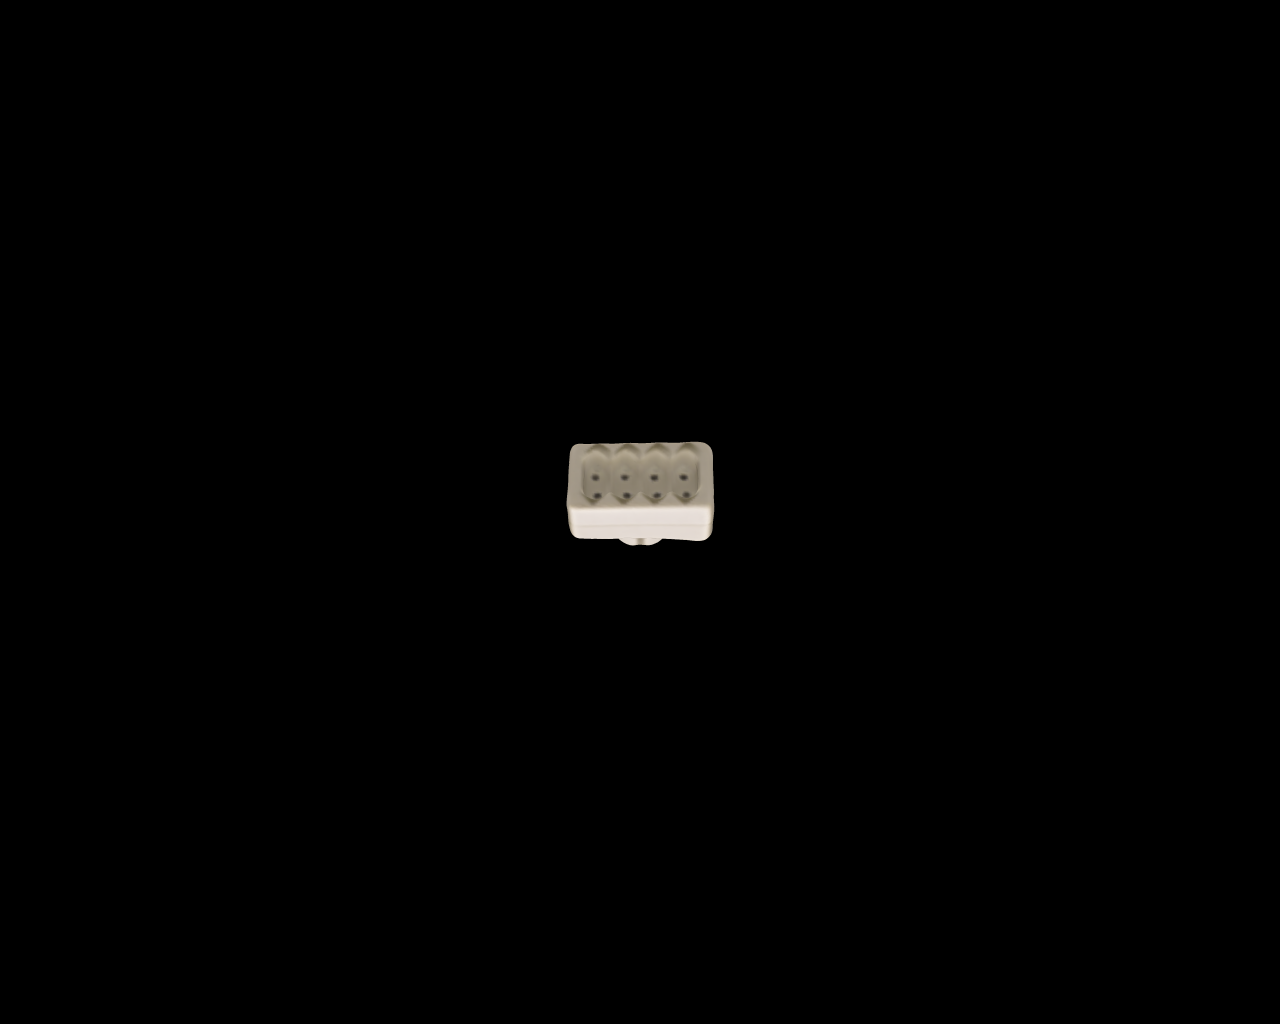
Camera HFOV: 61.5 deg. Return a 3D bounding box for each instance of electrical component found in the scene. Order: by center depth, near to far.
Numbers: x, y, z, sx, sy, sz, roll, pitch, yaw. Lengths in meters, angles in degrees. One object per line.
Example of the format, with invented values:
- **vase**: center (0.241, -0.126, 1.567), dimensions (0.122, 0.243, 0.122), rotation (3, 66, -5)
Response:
- **electrical component**: center (0.001, -0.003, 0.650), dimensions (0.083, 0.047, 0.075), rotation (0, -32, 0)
